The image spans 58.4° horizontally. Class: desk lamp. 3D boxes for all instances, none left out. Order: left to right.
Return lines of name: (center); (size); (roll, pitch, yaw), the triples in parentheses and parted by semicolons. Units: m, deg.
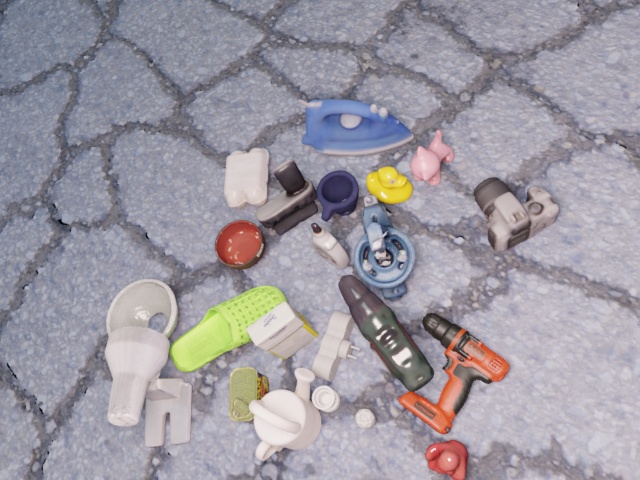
desk lamp: (-0.338, 0.292, 1.126); (0.117, 0.214, 0.203); (-11, 65, 11)

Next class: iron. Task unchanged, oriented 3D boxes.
iron: (0.077, -0.272, 1.291); (0.257, 0.142, 0.119); (4, 69, 17)

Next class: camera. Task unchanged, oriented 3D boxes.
camera: (0.382, -0.071, 1.146); (0.143, 0.101, 0.136); (-29, 63, 2)

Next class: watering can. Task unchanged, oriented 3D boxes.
watering can: (-0.067, 0.319, 1.051); (0.100, 0.194, 0.173); (4, 69, 17)

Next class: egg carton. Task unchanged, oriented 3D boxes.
egg carton: (-0.170, -0.146, 1.345); (0.107, 0.069, 0.150); (-6, 66, 13)

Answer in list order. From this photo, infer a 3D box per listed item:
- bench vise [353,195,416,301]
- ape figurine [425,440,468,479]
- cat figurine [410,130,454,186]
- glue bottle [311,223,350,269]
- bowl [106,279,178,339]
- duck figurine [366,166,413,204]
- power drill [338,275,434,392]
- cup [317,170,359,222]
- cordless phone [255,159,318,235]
bench vise: (0.105, 0.000, 1.125); (0.121, 0.220, 0.207); (-31, 63, 1)
ape figurine: (0.224, 0.386, 1.001); (0.076, 0.092, 0.077); (-36, 63, -1)
cat figurine: (0.233, -0.174, 1.221); (0.067, 0.118, 0.128); (22, 75, 23)
glue bottle: (0.011, 0.004, 1.175); (0.078, 0.173, 0.037); (32, 79, 25)
bowl: (-0.378, 0.174, 1.264); (0.167, 0.075, 0.167); (-5, 66, 13)
duck figurine: (0.147, -0.130, 1.243); (0.104, 0.086, 0.077); (20, 74, 22)
power drill: (0.123, 0.180, 1.051); (0.075, 0.209, 0.229); (-38, 63, -2)
cup: (0.041, -0.080, 1.246); (0.091, 0.095, 0.118); (19, 74, 22)
cordless phone: (-0.088, -0.102, 1.240); (0.147, 0.185, 0.094); (-37, 63, -2)
